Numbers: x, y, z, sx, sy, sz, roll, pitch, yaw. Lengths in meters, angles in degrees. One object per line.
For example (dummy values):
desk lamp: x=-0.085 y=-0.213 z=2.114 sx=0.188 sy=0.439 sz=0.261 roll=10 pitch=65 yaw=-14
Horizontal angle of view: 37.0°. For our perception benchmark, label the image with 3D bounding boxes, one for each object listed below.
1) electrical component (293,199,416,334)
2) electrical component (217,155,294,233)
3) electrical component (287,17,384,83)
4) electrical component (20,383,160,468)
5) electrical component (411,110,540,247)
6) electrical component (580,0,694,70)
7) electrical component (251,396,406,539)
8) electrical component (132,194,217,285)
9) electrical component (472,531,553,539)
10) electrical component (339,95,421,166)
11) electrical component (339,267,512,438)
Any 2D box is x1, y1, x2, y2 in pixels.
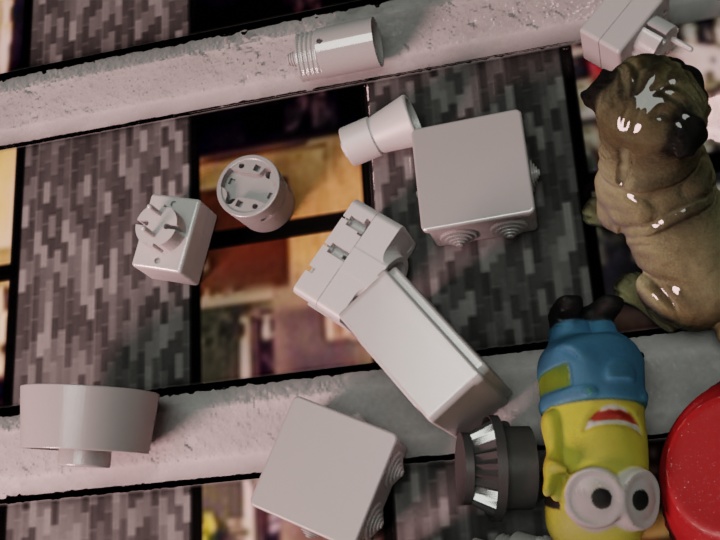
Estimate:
electrical component: x=0.000 y=0.000 z=0.856 sx=0.056 sy=0.050 sz=0.089 roll=32 pitch=83 yaw=23
electrical component: x=-0.086 y=-0.062 z=0.903 sx=0.055 sy=0.047 sz=0.055 roll=-5 pitch=71 yaw=15
electrical component: x=-0.024 y=-0.189 z=0.929 sx=0.081 sy=0.043 sz=0.043 roll=-9 pitch=70 yaw=13
electrical component: x=-0.215 y=0.125 z=0.849 sx=0.108 sy=0.108 sz=0.060 roll=-1 pitch=78 yaw=16
electrical component: x=0.092 y=-0.070 z=0.853 sx=0.100 sy=0.048 sz=0.099 roll=-10 pitch=70 yaw=13
electrical component: x=0.226 y=-0.185 z=0.853 sx=0.077 sy=0.047 sz=0.065 roll=38 pitch=85 yaw=23
electrical component: x=-0.021 y=0.154 z=0.812 sx=0.100 sy=0.048 sz=0.099 roll=19 pitch=78 yaw=21
electrical component: x=-0.162 y=-0.031 z=0.899 sx=0.047 sy=0.076 sz=0.065 roll=8 pitch=75 yaw=18
electrical component: x=0.108 y=0.206 z=0.761 sx=0.062 sy=0.048 sz=0.048 roll=9 pitch=75 yaw=28
electrical component: x=0.016 y=-0.113 z=0.895 sx=0.065 sy=0.044 sz=0.044 roll=-21 pitch=68 yaw=14
electrical component: x=0.050 y=0.063 z=0.789 sx=0.056 sy=0.109 sz=0.108 roll=-43 pitch=66 yaw=2
